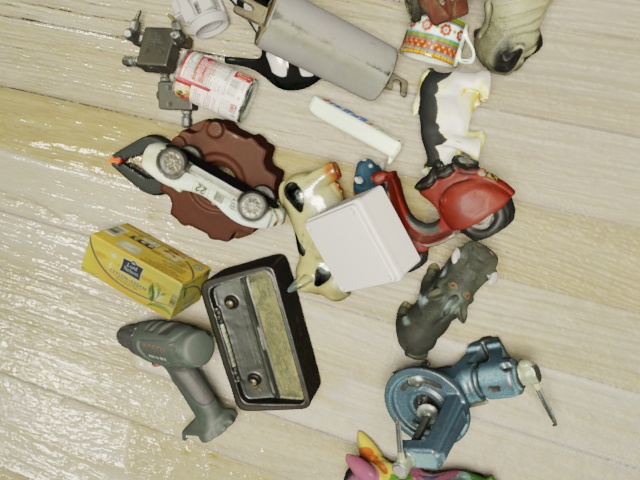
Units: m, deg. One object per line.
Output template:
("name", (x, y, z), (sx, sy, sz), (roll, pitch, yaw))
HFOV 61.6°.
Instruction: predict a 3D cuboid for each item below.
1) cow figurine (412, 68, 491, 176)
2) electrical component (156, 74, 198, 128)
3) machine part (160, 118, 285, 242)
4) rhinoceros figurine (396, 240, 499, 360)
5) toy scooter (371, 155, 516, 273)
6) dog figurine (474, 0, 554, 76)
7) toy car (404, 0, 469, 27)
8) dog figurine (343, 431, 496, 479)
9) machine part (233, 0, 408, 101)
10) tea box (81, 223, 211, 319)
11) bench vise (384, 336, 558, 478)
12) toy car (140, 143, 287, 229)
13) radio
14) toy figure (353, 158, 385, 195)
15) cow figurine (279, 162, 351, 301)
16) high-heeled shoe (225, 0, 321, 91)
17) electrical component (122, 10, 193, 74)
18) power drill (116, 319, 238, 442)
("cow figurine", (0.163, -0.133, 0.695), (0.098, 0.068, 0.167), (9, 105, 14))
("electrical component", (-0.217, -0.217, 0.812), (0.063, 0.021, 0.094), (4, 104, 16))
("machine part", (-0.142, -0.085, 0.776), (0.179, 0.056, 0.179), (2, 106, 7))
("rhinoceros figurine", (0.165, 0.078, 0.723), (0.073, 0.112, 0.190), (36, 118, 7))
("toy scooter", (0.138, -0.047, 0.665), (0.184, 0.075, 0.135), (-29, 99, 30))
("dog figurine", (0.215, -0.313, 0.632), (0.172, 0.121, 0.190), (59, 135, 32))
("toy car", (0.126, -0.343, 0.630), (0.089, 0.053, 0.202), (-15, 70, 10))
("dog figurine", (0.142, 0.368, 0.802), (0.219, 0.108, 0.191), (43, 111, 6))
("machine part", (0.008, -0.243, 0.676), (0.243, 0.079, 0.079), (20, 110, -18))
("tea box", (-0.274, 0.046, 0.851), (0.170, 0.098, 0.068), (29, 109, 10))
("bench vise", (0.169, 0.220, 0.698), (0.224, 0.240, 0.128), (-7, 105, 34))
("toy car", (-0.137, -0.071, 0.712), (0.202, 0.073, 0.056), (29, 104, -2))
("radio", (-0.091, 0.146, 0.833), (0.131, 0.073, 0.229), (-11, 99, 19))
("toy figure", (0.083, -0.038, 0.745), (0.058, 0.064, 0.154), (-21, 98, 33))
("cow figurine", (-0.002, -0.002, 0.768), (0.127, 0.085, 0.194), (-18, 100, 13))
("high-heeled shoe", (-0.058, -0.328, 0.714), (0.145, 0.086, 0.248), (6, 106, 7))
("electrical component", (-0.240, -0.286, 0.782), (0.102, 0.045, 0.078), (15, 81, 17))
("power drill", (-0.231, 0.221, 0.880), (0.232, 0.086, 0.207), (-15, 99, 44))
